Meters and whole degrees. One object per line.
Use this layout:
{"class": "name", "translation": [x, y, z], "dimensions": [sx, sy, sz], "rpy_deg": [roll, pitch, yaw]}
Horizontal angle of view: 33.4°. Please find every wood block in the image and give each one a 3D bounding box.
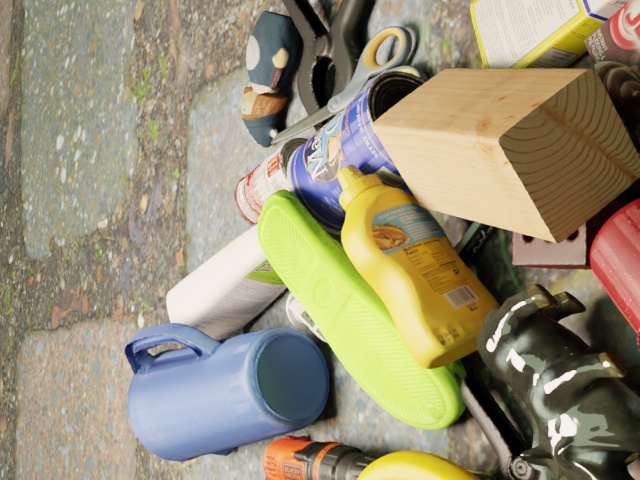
{"class": "wood block", "translation": [0.135, -0.072, 0.816], "dimensions": [0.091, 0.090, 0.206], "rpy_deg": [57, 167, -19]}

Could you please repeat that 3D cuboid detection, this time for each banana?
{"class": "banana", "translation": [0.097, 0.209, 0.844], "dimensions": [0.198, 0.037, 0.069], "rpy_deg": [8, 82, 49]}

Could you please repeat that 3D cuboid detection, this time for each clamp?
{"class": "clamp", "translation": [0.005, -0.208, 1.136], "dimensions": [0.165, 0.036, 0.210], "rpy_deg": [5, 92, 49]}
{"class": "clamp", "translation": [0.161, 0.176, 0.847], "dimensions": [0.120, 0.039, 0.171], "rpy_deg": [-15, 69, 54]}

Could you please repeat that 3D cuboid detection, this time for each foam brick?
{"class": "foam brick", "translation": [0.192, -0.004, 0.814], "dimensions": [0.078, 0.051, 0.053], "rpy_deg": [-4, 82, 56]}

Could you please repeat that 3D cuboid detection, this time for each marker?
{"class": "marker", "translation": [0.138, -0.007, 0.927], "dimensions": [0.121, 0.020, 0.020], "rpy_deg": [-58, 42, 35]}

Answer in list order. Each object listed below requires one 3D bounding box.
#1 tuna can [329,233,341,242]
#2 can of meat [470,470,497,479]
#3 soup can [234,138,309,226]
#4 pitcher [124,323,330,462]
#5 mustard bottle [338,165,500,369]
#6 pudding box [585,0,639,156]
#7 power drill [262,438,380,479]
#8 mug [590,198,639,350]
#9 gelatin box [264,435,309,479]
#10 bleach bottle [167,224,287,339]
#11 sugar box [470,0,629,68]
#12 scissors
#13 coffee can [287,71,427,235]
{"class": "tuna can", "translation": [-0.007, 0.001, 1.073], "dimensions": [0.034, 0.086, 0.086], "rpy_deg": [-100, 29, -63]}
{"class": "can of meat", "translation": [0.109, 0.237, 0.905], "dimensions": [0.102, 0.057, 0.084], "rpy_deg": [-8, 76, 56]}
{"class": "soup can", "translation": [-0.041, -0.061, 1.163], "dimensions": [0.102, 0.068, 0.068], "rpy_deg": [-34, 58, 49]}
{"class": "pitcher", "translation": [-0.107, 0.160, 1.170], "dimensions": [0.243, 0.149, 0.145], "rpy_deg": [-22, 67, 50]}
{"class": "mustard bottle", "translation": [0.073, 0.014, 0.908], "dimensions": [0.192, 0.096, 0.058], "rpy_deg": [56, 137, 19]}
{"class": "pudding box", "translation": [0.247, -0.125, 0.759], "dimensions": [0.090, 0.039, 0.113], "rpy_deg": [-43, 51, 44]}
{"class": "power drill", "translation": [0.018, 0.283, 1.007], "dimensions": [0.185, 0.057, 0.187], "rpy_deg": [-5, 92, 56]}
{"class": "mug", "translation": [0.232, 0.015, 0.706], "dimensions": [0.081, 0.093, 0.117], "rpy_deg": [-115, 4, -45]}
{"class": "gelatin box", "translation": [-0.028, 0.264, 1.131], "dimensions": [0.073, 0.030, 0.089], "rpy_deg": [57, 130, 44]}
{"class": "bleach bottle", "translation": [-0.064, 0.029, 1.176], "dimensions": [0.251, 0.102, 0.068], "rpy_deg": [-38, 57, 38]}
{"class": "sugar box", "translation": [0.197, -0.196, 0.842], "dimensions": [0.177, 0.048, 0.093], "rpy_deg": [-35, 56, 45]}
{"class": "scissors", "translation": [0.025, -0.157, 1.079], "dimensions": [0.202, 0.016, 0.096], "rpy_deg": [-6, 78, 41]}
{"class": "coffee can", "translation": [0.048, -0.079, 0.999], "dimensions": [0.141, 0.102, 0.103], "rpy_deg": [-37, 56, 48]}
